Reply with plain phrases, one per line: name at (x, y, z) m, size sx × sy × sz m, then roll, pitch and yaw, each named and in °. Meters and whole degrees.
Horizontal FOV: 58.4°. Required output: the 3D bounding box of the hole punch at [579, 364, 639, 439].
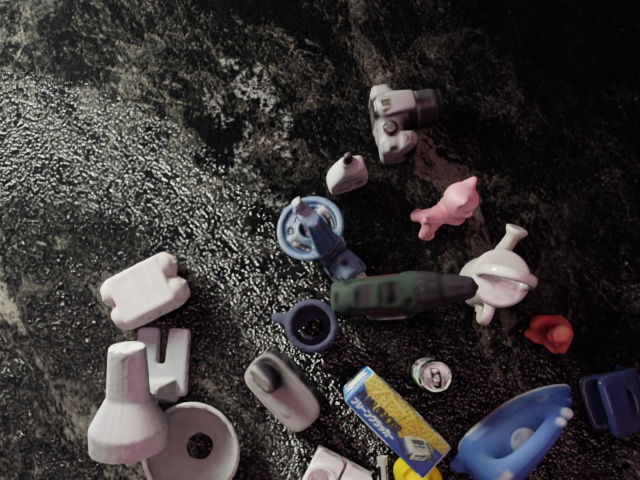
hole punch at (0.520, 0.277, 0.991) m, size 0.101 × 0.091 × 0.108 m, roll -14°, pitch 80°, yaw -1°

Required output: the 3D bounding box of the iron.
iron at (0.348, 0.335, 0.959) m, size 0.258 × 0.141 × 0.118 m, roll -41°, pitch 82°, yaw -6°

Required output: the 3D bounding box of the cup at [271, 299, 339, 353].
cup at (-0.026, 0.152, 1.019) m, size 0.117 × 0.095 × 0.092 m, roll 12°, pitch 81°, yaw 3°

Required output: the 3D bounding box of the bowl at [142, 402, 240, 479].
bowl at (-0.218, 0.365, 0.997) m, size 0.167 × 0.075 × 0.167 m, roll 0°, pitch 80°, yaw 1°

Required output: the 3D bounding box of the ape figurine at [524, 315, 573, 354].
ape figurine at (0.415, 0.165, 1.011) m, size 0.076 × 0.092 × 0.078 m, roll -23°, pitch 81°, yaw -3°

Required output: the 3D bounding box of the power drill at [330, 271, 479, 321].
power drill at (0.132, 0.094, 0.969) m, size 0.229 × 0.208 × 0.075 m, roll -5°, pitch 80°, yaw 0°

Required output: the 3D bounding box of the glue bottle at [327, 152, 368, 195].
glue bottle at (0.050, -0.126, 1.025) m, size 0.078 × 0.173 × 0.037 m, roll -18°, pitch 80°, yaw -2°

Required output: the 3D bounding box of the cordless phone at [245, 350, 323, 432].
cordless phone at (-0.065, 0.256, 0.957) m, size 0.147 × 0.185 × 0.094 m, roll 42°, pitch 84°, yaw 7°

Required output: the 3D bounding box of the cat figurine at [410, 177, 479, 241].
cat figurine at (0.234, -0.059, 1.039) m, size 0.128 × 0.118 × 0.067 m, roll -29°, pitch 81°, yaw -4°

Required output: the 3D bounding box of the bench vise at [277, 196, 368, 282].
bench vise at (0.015, -0.007, 0.982) m, size 0.207 × 0.220 × 0.121 m, roll 28°, pitch 82°, yaw 6°

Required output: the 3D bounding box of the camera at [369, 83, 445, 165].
camera at (0.167, -0.231, 1.077) m, size 0.137 × 0.101 × 0.143 m, roll -10°, pitch 80°, yaw -1°

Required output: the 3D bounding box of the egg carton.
egg carton at (-0.318, 0.095, 1.046) m, size 0.150 × 0.069 × 0.107 m, roll -28°, pitch 81°, yaw -4°

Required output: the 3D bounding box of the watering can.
watering can at (0.306, 0.059, 0.979) m, size 0.101 × 0.194 × 0.173 m, roll -2°, pitch 80°, yaw 1°

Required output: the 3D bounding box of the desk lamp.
desk lamp at (-0.297, 0.246, 0.948) m, size 0.118 × 0.213 × 0.203 m, roll 1°, pitch 80°, yaw 1°

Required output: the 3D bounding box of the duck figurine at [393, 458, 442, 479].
duck figurine at (0.174, 0.420, 0.976) m, size 0.077 × 0.086 × 0.104 m, roll -42°, pitch 82°, yaw -6°
